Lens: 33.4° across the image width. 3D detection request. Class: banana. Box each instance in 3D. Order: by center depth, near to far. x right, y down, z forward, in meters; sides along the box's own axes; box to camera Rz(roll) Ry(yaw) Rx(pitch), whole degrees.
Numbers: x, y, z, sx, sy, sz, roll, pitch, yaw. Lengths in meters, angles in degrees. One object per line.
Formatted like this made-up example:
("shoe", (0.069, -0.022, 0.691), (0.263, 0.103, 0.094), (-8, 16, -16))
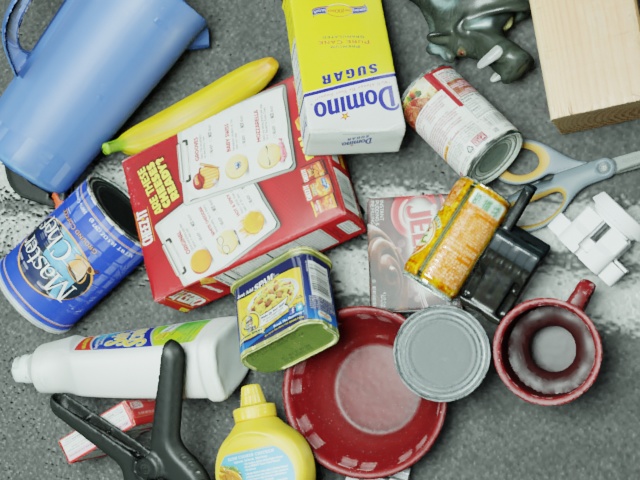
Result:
("banana", (-0.127, -0.131, 1.095), (0.198, 0.069, 0.037), (-28, 101, 5))

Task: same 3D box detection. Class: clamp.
("clamp", (-0.168, 0.212, 1.025), (0.165, 0.036, 0.210), (-18, 93, 27))
("clamp", (-0.317, -0.111, 1.174), (0.171, 0.039, 0.120), (46, 105, 10))

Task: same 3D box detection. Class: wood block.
("wood block", (0.240, -0.210, 0.961), (0.091, 0.090, 0.206), (-11, 83, 19))

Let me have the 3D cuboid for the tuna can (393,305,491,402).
("tuna can", (0.109, 0.102, 0.955), (0.086, 0.033, 0.086), (-1, 80, 7))

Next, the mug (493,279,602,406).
("mug", (0.213, 0.088, 0.953), (0.093, 0.081, 0.117), (27, 95, 19))

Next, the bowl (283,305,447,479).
("bowl", (0.048, 0.144, 1.020), (0.162, 0.055, 0.162), (-1, 86, 19))

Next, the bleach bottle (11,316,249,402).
("bleach bottle", (-0.202, 0.127, 1.083), (0.251, 0.102, 0.068), (-6, 104, 18))

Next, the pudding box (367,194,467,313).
("pudding box", (0.093, 0.013, 1.022), (0.090, 0.039, 0.113), (-3, 85, 18))

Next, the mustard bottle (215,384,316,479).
("mustard bottle", (-0.049, 0.230, 0.991), (0.096, 0.058, 0.191), (-17, 76, 24))

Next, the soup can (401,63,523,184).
("soup can", (0.131, -0.107, 0.994), (0.068, 0.068, 0.102), (-46, 63, 10))

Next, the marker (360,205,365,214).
("marker", (-0.007, 0.001, 1.068), (0.121, 0.020, 0.020), (-33, 76, 14))

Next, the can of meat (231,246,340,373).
("can of meat", (-0.033, 0.068, 1.003), (0.102, 0.057, 0.084), (-30, 49, 27))

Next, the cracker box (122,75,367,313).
("cracker box", (-0.076, -0.044, 1.056), (0.214, 0.072, 0.164), (-25, 65, 17))

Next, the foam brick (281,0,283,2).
("foam brick", (-0.014, -0.278, 1.074), (0.078, 0.051, 0.053), (-32, 76, 15))

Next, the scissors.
("scissors", (0.246, -0.079, 0.988), (0.202, 0.016, 0.096), (-32, 77, 14))

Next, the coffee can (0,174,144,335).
("coffee can", (-0.251, 0.015, 1.108), (0.140, 0.102, 0.103), (-41, 75, 12))

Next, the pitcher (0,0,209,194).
("pitcher", (-0.243, -0.177, 1.085), (0.149, 0.145, 0.243), (39, 93, 14))

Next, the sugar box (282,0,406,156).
("sugar box", (0.021, -0.166, 1.012), (0.093, 0.048, 0.176), (-4, 61, -10))

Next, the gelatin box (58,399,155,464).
("gelatin box", (-0.211, 0.194, 1.097), (0.089, 0.073, 0.030), (-32, 77, 14))
